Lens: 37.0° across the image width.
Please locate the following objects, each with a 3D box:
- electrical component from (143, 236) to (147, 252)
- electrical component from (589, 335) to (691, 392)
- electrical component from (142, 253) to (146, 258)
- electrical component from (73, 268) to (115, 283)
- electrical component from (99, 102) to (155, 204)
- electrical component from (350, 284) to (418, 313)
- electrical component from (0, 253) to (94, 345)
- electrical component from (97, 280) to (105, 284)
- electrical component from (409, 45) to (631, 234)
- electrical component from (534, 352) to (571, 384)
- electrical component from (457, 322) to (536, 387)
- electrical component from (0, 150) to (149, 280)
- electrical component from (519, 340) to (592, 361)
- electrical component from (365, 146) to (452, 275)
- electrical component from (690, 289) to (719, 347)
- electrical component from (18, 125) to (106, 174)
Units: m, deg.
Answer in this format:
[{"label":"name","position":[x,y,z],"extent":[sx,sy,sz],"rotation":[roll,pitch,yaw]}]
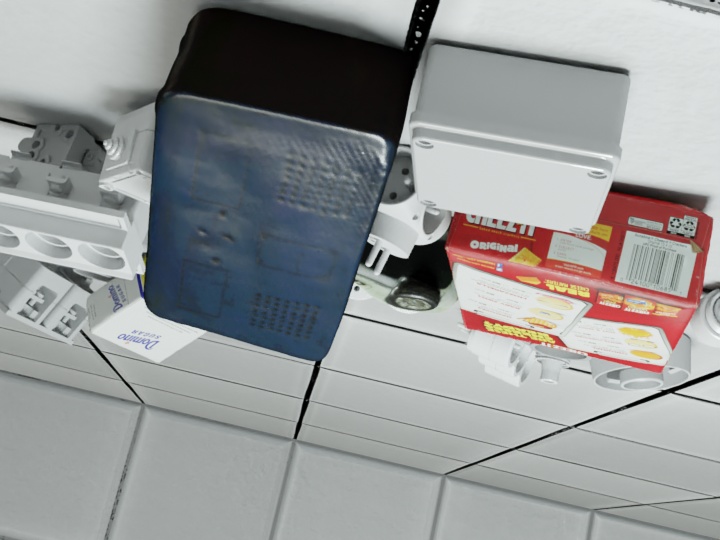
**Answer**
[{"label":"electrical component","position":[-0.221,-0.056,0.899],"extent":[0.096,0.061,0.061],"rotation":[5,163,27]},{"label":"electrical component","position":[0.264,0.079,1.023],"extent":[0.099,0.064,0.099],"rotation":[1,158,0]},{"label":"electrical component","position":[-0.181,-0.022,1.021],"extent":[0.077,0.047,0.066],"rotation":[-14,152,33]},{"label":"electrical component","position":[-0.232,-0.029,0.978],"extent":[0.043,0.077,0.079],"rotation":[19,167,-22]},{"label":"electrical component","position":[-0.131,-0.078,0.743],"extent":[0.096,0.061,0.062],"rotation":[23,162,-35]},{"label":"electrical component","position":[0.000,0.000,0.877],"extent":[0.138,0.052,0.073],"rotation":[14,-162,-5]},{"label":"electrical component","position":[-0.332,-0.021,0.997],"extent":[0.186,0.060,0.105],"rotation":[38,176,25]},{"label":"electrical component","position":[-0.230,-0.004,1.126],"extent":[0.083,0.047,0.076],"rotation":[5,162,29]},{"label":"electrical component","position":[0.086,-0.070,0.597],"extent":[0.109,0.056,0.108],"rotation":[11,165,8]},{"label":"electrical component","position":[0.188,0.078,1.041],"extent":[0.043,0.062,0.043],"rotation":[12,165,3]},{"label":"electrical component","position":[0.132,0.070,1.081],"extent":[0.074,0.052,0.138],"rotation":[24,170,21]},{"label":"electrical component","position":[-0.219,-0.042,0.792],"extent":[0.121,0.063,0.078],"rotation":[12,151,7]},{"label":"electrical component","position":[0.180,0.045,0.938],"extent":[0.089,0.055,0.050],"rotation":[0,160,40]},{"label":"electrical component","position":[0.026,-0.034,0.735],"extent":[0.044,0.079,0.077],"rotation":[23,170,24]},{"label":"electrical component","position":[0.285,0.035,0.836],"extent":[0.043,0.043,0.062],"rotation":[13,164,1]},{"label":"electrical component","position":[-0.225,-0.083,0.839],"extent":[0.066,0.048,0.055],"rotation":[5,155,29]}]
